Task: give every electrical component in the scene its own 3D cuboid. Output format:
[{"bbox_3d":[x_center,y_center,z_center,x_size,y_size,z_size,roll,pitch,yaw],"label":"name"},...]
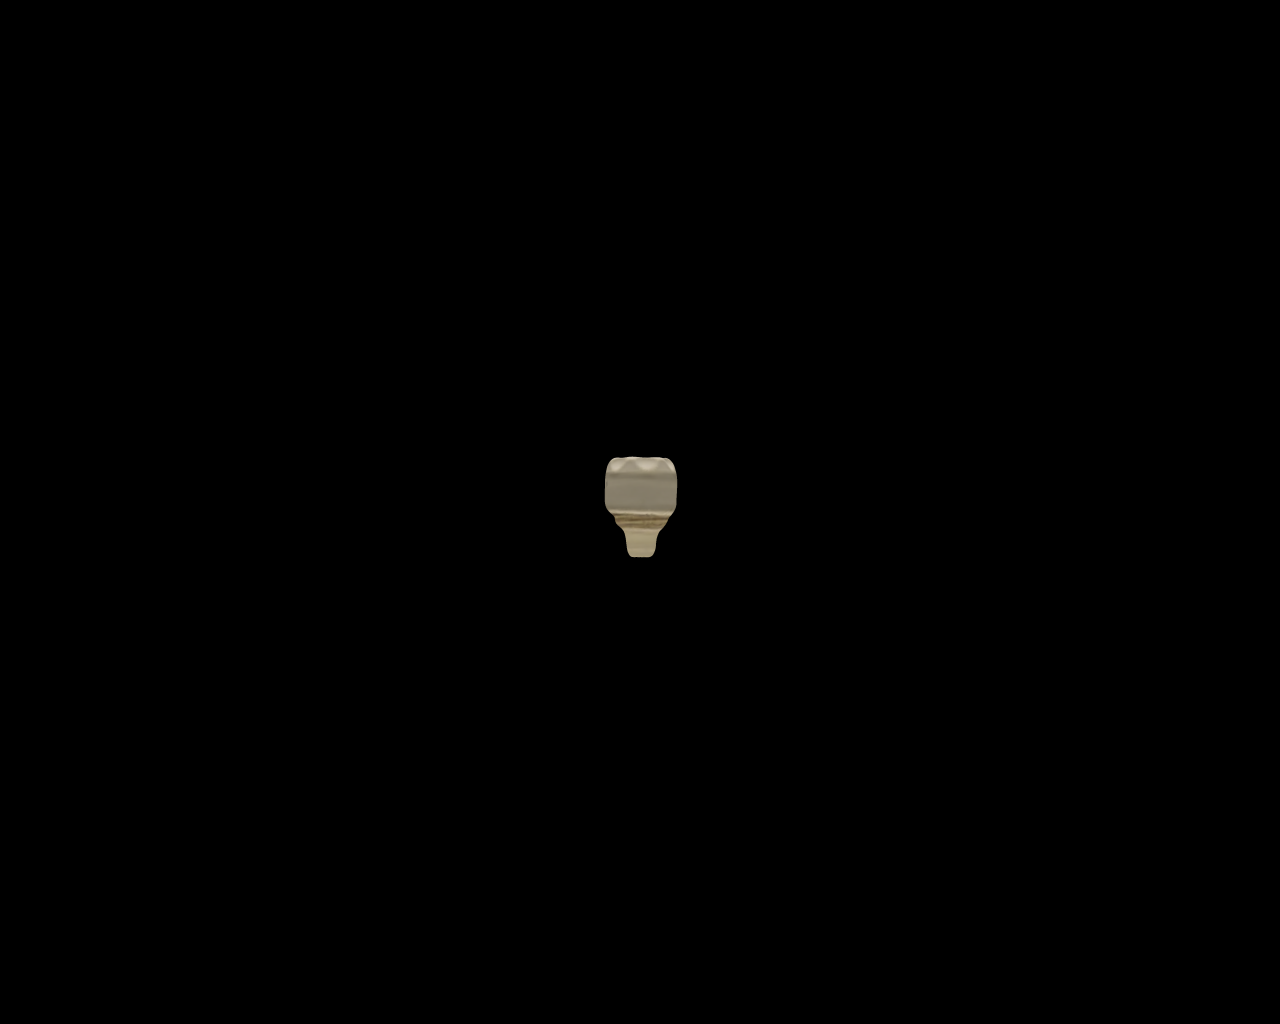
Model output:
[{"bbox_3d":[0.001,-0.003,0.650,0.043,0.062,0.043,0,0,0],"label":"electrical component"}]
